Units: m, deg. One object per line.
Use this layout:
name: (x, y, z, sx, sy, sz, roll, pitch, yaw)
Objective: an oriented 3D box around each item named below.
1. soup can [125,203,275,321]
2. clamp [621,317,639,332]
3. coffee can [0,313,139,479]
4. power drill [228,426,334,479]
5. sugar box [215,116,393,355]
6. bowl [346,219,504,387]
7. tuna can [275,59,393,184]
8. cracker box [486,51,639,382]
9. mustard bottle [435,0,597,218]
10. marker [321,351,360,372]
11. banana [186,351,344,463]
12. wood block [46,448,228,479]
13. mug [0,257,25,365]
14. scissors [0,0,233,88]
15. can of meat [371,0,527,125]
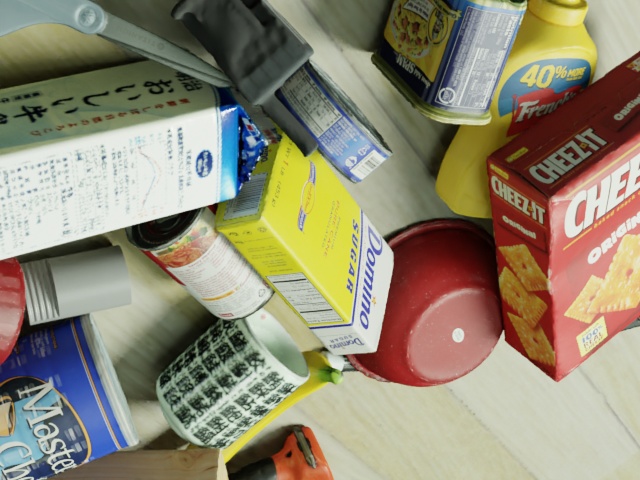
soup can: (-0.080, 0.004, 0.753, 0.068, 0.068, 0.102, -37, 134, 5)
clamp: (0.243, 0.049, 0.970, 0.120, 0.039, 0.171, -44, 129, 11)
coffee can: (-0.212, 0.123, 0.758, 0.140, 0.103, 0.103, -21, 132, -10)
power drill: (-0.072, 0.259, 0.969, 0.187, 0.057, 0.184, -23, 133, -8)
sugar box: (-0.005, 0.001, 0.769, 0.048, 0.093, 0.176, -9, 142, 31)
bowl: (0.099, 0.066, 0.886, 0.161, 0.055, 0.162, -13, 123, -21)
tuna can: (0.009, -0.079, 0.717, 0.034, 0.086, 0.086, -41, 133, 10)
cracker box: (0.215, -0.013, 0.819, 0.164, 0.072, 0.213, -35, 140, -18)
mustard bottle: (0.153, -0.108, 0.785, 0.096, 0.058, 0.192, -5, 127, -26)
marker: (0.055, 0.105, 0.935, 0.120, 0.020, 0.020, 2, 125, -28)
banana: (-0.059, 0.147, 0.883, 0.198, 0.069, 0.037, -40, 95, 17)
wood block: (-0.175, 0.223, 0.815, 0.206, 0.091, 0.090, -3, 134, 4)
mug: (-0.242, 0.029, 0.688, 0.081, 0.093, 0.117, 13, 84, -40)
scissors: (-0.152, -0.118, 0.613, 0.201, 0.016, 0.096, 39, 90, -25)
can of meat: (0.084, -0.136, 0.699, 0.057, 0.102, 0.084, 0, 123, -26)
